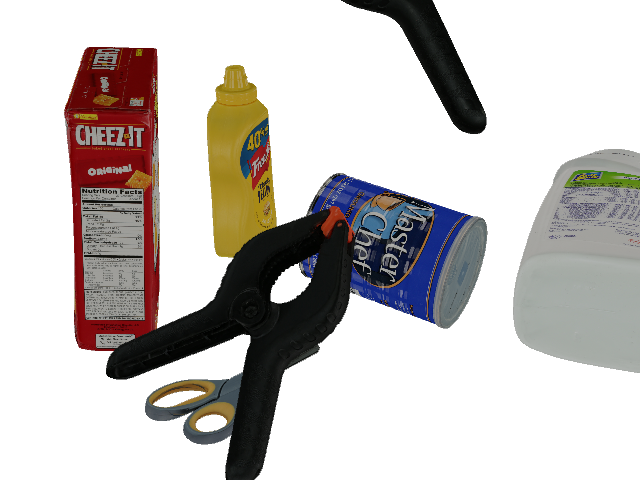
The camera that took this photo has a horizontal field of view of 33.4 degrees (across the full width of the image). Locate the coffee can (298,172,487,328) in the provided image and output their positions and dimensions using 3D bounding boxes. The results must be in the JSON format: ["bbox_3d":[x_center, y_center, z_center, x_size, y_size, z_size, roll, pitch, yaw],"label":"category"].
[{"bbox_3d":[0.065,0.008,0.959,0.140,0.103,0.102,20,8,22],"label":"coffee can"}]

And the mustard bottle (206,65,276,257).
[{"bbox_3d":[-0.082,-0.084,1.092,0.058,0.192,0.096,7,27,19],"label":"mustard bottle"}]

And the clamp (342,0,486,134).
[{"bbox_3d":[0.062,-0.179,0.757,0.210,0.164,0.036,27,-26,-10],"label":"clamp"}]

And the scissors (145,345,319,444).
[{"bbox_3d":[-0.066,0.145,1.015,0.201,0.016,0.096,-11,32,-28],"label":"scissors"}]

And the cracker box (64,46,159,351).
[{"bbox_3d":[-0.173,-0.038,0.903,0.072,0.214,0.164,0,27,-7],"label":"cracker box"}]

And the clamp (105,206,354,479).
[{"bbox_3d":[-0.033,0.058,0.630,0.120,0.171,0.039,46,-3,21],"label":"clamp"}]

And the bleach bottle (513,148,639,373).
[{"bbox_3d":[0.188,-0.006,0.673,0.103,0.068,0.250,8,24,17],"label":"bleach bottle"}]
